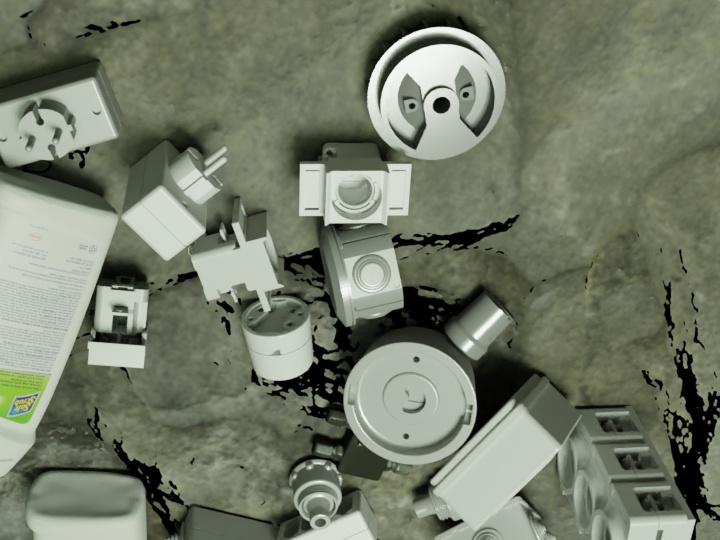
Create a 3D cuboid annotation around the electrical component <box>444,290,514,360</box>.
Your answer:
[{"bbox_3d":[0.099,0.044,0.885,0.040,0.040,0.046,39,103,-24],"label":"electrical component"}]

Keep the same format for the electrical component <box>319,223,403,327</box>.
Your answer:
[{"bbox_3d":[0.000,0.000,0.824,0.051,0.080,0.080,-13,120,-5],"label":"electrical component"}]

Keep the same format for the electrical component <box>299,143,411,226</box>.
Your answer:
[{"bbox_3d":[-0.005,-0.065,0.794,0.081,0.063,0.042,0,118,-7],"label":"electrical component"}]

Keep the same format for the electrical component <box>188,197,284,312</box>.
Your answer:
[{"bbox_3d":[-0.095,-0.008,0.829,0.064,0.042,0.081,-15,120,4],"label":"electrical component"}]

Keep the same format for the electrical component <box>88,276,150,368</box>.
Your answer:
[{"bbox_3d":[-0.184,0.039,0.830,0.042,0.081,0.063,6,96,-11],"label":"electrical component"}]

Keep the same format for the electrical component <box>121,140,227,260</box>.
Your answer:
[{"bbox_3d":[-0.125,-0.062,0.770,0.076,0.083,0.047,-36,118,13],"label":"electrical component"}]

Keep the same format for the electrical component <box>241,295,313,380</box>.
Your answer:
[{"bbox_3d":[-0.065,0.055,0.862,0.055,0.055,0.047,-8,124,-2],"label":"electrical component"}]

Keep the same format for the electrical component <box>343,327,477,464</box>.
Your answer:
[{"bbox_3d":[0.045,0.099,0.891,0.108,0.060,0.108,3,109,9],"label":"electrical component"}]

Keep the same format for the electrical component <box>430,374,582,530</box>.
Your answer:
[{"bbox_3d":[0.124,0.151,0.904,0.056,0.109,0.108,45,110,10],"label":"electrical component"}]

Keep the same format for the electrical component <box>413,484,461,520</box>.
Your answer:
[{"bbox_3d":[0.079,0.206,0.972,0.062,0.043,0.043,-22,120,8],"label":"electrical component"}]

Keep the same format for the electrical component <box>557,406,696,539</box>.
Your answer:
[{"bbox_3d":[0.221,0.197,0.922,0.062,0.150,0.089,-1,120,-7],"label":"electrical component"}]

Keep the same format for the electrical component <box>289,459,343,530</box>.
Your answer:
[{"bbox_3d":[-0.037,0.200,0.943,0.048,0.062,0.048,-3,120,-5],"label":"electrical component"}]

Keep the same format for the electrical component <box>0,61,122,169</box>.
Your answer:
[{"bbox_3d":[-0.214,-0.100,0.742,0.083,0.075,0.047,-16,120,2],"label":"electrical component"}]

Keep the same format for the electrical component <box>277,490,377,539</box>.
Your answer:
[{"bbox_3d":[-0.021,0.255,0.973,0.083,0.047,0.075,-25,101,7],"label":"electrical component"}]

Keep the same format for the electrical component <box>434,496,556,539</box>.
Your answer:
[{"bbox_3d":[0.127,0.256,0.983,0.100,0.048,0.099,-28,147,9],"label":"electrical component"}]

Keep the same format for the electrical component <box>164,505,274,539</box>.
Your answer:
[{"bbox_3d":[-0.130,0.260,0.967,0.096,0.061,0.061,17,116,-16],"label":"electrical component"}]
